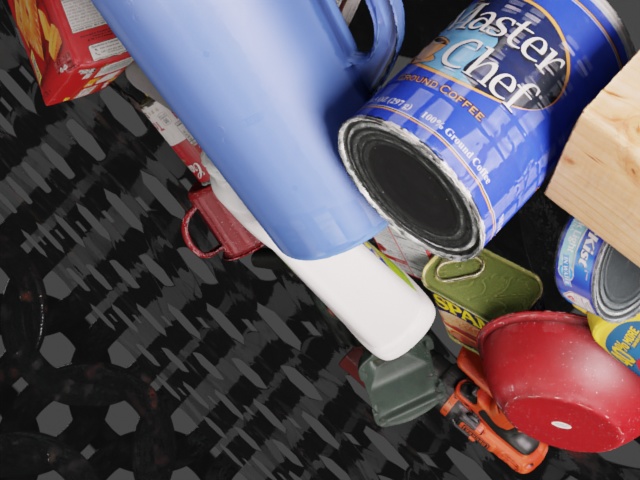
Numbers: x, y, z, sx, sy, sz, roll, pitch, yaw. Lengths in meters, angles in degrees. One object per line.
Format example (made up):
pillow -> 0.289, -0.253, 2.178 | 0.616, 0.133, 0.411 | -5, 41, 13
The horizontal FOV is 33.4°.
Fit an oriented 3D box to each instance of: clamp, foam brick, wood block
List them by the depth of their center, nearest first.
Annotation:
wood block -> 0.227, -0.007, 0.530 | 0.206, 0.090, 0.090 | 39, 160, 16
clamp -> -0.026, 0.024, 1.201 | 0.165, 0.036, 0.210 | 38, 158, 23
foam brick -> 0.069, 0.146, 1.232 | 0.078, 0.053, 0.051 | 41, 161, 9

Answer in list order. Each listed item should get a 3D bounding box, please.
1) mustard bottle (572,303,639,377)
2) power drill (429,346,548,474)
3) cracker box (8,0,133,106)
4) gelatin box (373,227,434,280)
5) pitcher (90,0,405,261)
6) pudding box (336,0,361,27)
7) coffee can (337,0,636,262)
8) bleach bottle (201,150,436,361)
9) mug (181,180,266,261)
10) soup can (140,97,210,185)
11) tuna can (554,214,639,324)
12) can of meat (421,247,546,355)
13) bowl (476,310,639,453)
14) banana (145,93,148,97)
mustard bottle -> 0.242, 0.072, 0.712 | 0.192, 0.058, 0.096 | 38, 161, 20
power drill -> 0.158, 0.144, 1.040 | 0.184, 0.057, 0.188 | 38, 163, 11
cracker box -> -0.239, -0.240, 0.945 | 0.164, 0.072, 0.214 | -9, 102, 66
gelatin box -> 0.079, -0.004, 0.937 | 0.073, 0.030, 0.089 | 22, 150, 47
pitcher -> -0.029, -0.110, 0.648 | 0.242, 0.145, 0.149 | 57, 168, -26
pudding box -> -0.014, -0.179, 0.699 | 0.090, 0.039, 0.114 | 35, 144, 4
coffee can -> 0.094, -0.072, 0.596 | 0.103, 0.140, 0.103 | 39, 160, 17
bleach bottle -> -0.005, 0.001, 0.818 | 0.103, 0.068, 0.250 | 46, -178, 42
mug -> -0.094, -0.031, 1.116 | 0.081, 0.117, 0.093 | 57, 166, -17
soup can -> -0.123, -0.115, 1.070 | 0.102, 0.068, 0.069 | 52, 160, -17
tuna can -> 0.183, 0.006, 0.657 | 0.034, 0.086, 0.086 | 29, 156, 43
can of meat -> 0.143, 0.058, 0.893 | 0.102, 0.057, 0.084 | 29, 158, 38
bowl -> 0.193, 0.119, 0.824 | 0.162, 0.055, 0.162 | 17, 151, 9
banana -> -0.208, -0.215, 1.075 | 0.197, 0.037, 0.070 | 46, 146, -15
